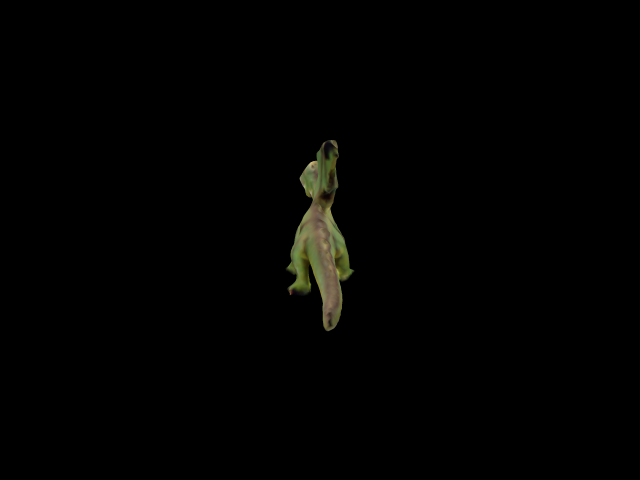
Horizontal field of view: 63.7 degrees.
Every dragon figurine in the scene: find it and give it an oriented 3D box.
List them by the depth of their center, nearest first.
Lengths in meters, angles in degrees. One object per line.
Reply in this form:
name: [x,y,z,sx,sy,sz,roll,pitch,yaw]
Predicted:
dragon figurine: [0.003,-0.043,0.850,0.122,0.240,0.415,-2,16,-7]
